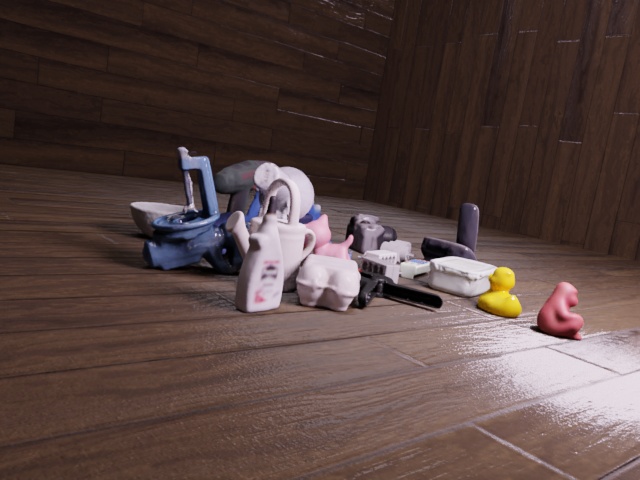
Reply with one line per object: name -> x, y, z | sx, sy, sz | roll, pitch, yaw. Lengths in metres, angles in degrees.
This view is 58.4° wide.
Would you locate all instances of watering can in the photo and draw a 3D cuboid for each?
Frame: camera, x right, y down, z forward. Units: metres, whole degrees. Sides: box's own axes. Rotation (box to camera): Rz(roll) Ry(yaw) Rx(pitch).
watering can -> -0.080, -0.013, 1.005 | 0.100, 0.194, 0.173 | 13, 9, 30

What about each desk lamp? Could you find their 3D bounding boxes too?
desk lamp -> -0.098, -0.053, 1.198 | 0.117, 0.213, 0.204 | 11, 8, 14

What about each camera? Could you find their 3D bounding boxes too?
camera -> 0.155, -0.018, 1.629 | 0.137, 0.101, 0.143 | 6, 9, -20

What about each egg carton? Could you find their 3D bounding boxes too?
egg carton -> 0.015, 0.070, 0.972 | 0.107, 0.069, 0.150 | 9, 8, 1

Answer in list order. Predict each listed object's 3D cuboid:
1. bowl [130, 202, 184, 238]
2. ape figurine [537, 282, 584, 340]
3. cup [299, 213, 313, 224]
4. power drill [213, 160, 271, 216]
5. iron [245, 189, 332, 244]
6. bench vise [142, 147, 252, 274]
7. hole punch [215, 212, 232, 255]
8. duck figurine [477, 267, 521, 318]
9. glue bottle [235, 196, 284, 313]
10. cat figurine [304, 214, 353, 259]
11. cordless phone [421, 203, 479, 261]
bowl -> -0.352, -0.038, 1.314 | 0.167, 0.075, 0.167 | 9, 8, -1
ape figurine -> 0.420, 0.119, 0.992 | 0.076, 0.092, 0.078 | 10, 8, 10
cup -> -0.062, -0.024, 1.461 | 0.091, 0.095, 0.118 | 14, 10, 33
power drill -> -0.195, -0.101, 1.446 | 0.075, 0.208, 0.230 | 12, 9, 22
iron -> -0.082, -0.065, 1.559 | 0.258, 0.141, 0.119 | 10, 8, 9
bench vise -> -0.212, -0.053, 1.049 | 0.121, 0.220, 0.208 | 16, 11, 42
hole punch -> -0.236, -0.017, 1.235 | 0.101, 0.091, 0.108 | 5, 9, -23
duck figurine -> 0.349, 0.096, 1.097 | 0.077, 0.086, 0.104 | 7, 8, -11
glue bottle -> -0.082, 0.019, 0.852 | 0.037, 0.173, 0.078 | 14, 10, 34
cat figurine -> 0.012, 0.004, 1.257 | 0.127, 0.118, 0.067 | 11, 8, 12
cordless phone -> 0.331, -0.005, 1.434 | 0.147, 0.185, 0.094 | 16, 11, 41
